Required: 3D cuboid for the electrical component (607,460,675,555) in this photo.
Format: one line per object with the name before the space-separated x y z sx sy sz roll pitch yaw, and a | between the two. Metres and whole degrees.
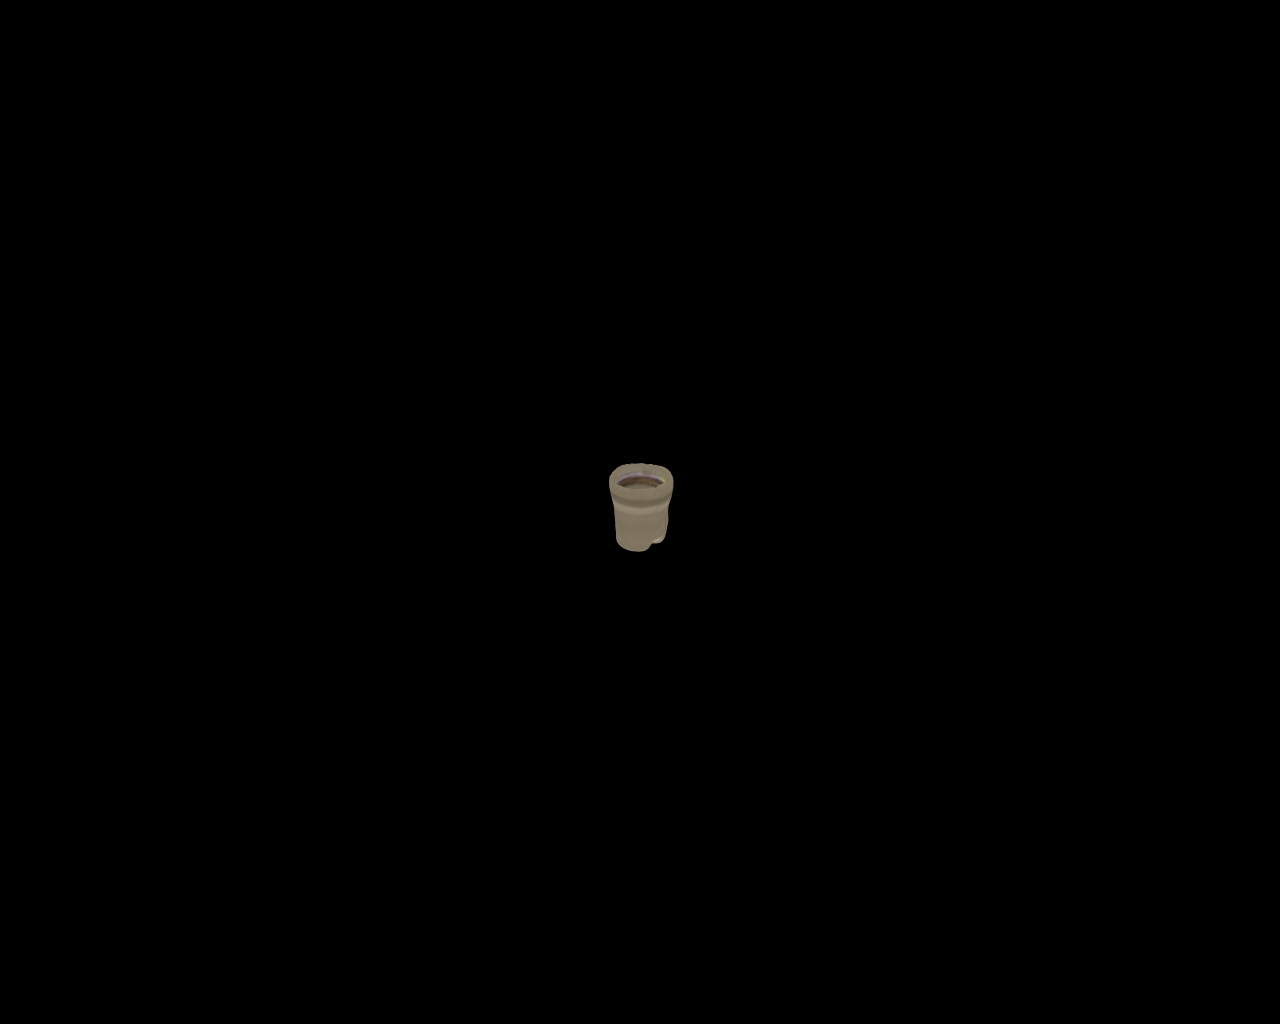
electrical component | 0.001 -0.003 0.650 0.040 0.046 0.040 0 28 0
